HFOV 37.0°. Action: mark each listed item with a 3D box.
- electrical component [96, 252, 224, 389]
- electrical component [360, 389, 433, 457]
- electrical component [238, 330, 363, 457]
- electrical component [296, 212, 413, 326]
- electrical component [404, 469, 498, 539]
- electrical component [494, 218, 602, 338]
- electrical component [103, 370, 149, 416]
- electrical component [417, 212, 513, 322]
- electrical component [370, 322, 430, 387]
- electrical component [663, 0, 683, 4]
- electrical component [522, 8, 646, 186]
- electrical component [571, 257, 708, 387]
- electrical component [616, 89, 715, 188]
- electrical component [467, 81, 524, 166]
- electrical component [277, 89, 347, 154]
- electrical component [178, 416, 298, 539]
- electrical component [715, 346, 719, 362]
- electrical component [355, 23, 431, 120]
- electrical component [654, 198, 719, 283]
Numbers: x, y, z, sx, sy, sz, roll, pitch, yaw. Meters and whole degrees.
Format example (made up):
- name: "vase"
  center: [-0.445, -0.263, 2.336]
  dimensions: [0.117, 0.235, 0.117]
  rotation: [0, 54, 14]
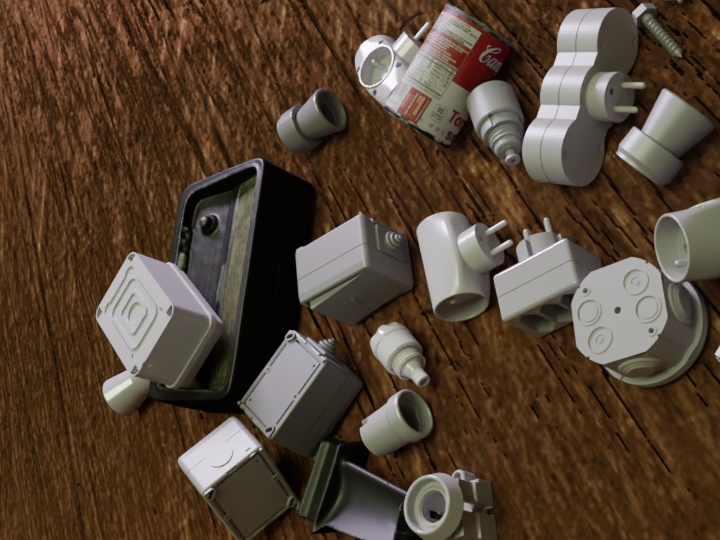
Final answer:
- name: "electrical component"
  center: [-0.181, 0.045, 0.967]
  dimensions: [0.078, 0.057, 0.113]
  rotation: [-58, 42, 11]
- name: "electrical component"
  center: [0.028, 0.121, 0.841]
  dimensions: [0.046, 0.040, 0.040]
  rotation: [-38, 48, 34]
- name: "electrical component"
  center: [-0.044, 0.101, 0.912]
  dimensions: [0.096, 0.061, 0.062]
  rotation: [-54, 40, 0]
- name: "electrical component"
  center: [0.000, 0.000, 0.908]
  dimensions: [0.096, 0.062, 0.061]
  rotation: [-29, 53, 33]
- name: "electrical component"
  center: [0.065, 0.172, 0.766]
  dimensions: [0.048, 0.055, 0.066]
  rotation: [-26, 55, 35]
- name: "electrical component"
  center: [0.136, -0.002, 0.782]
  dimensions: [0.066, 0.047, 0.076]
  rotation: [-30, 52, 32]
- name: "electrical component"
  center: [-0.225, 0.114, 1.100]
  dimensions: [0.065, 0.044, 0.044]
  rotation: [-38, 48, 21]
- name: "electrical component"
  center: [0.086, -0.011, 0.839]
  dimensions: [0.079, 0.044, 0.077]
  rotation: [-33, 51, 31]
- name: "electrical component"
  center: [0.036, 0.071, 0.860]
  dimensions: [0.035, 0.035, 0.061]
  rotation: [-53, 45, 13]
- name: "electrical component"
  center: [0.229, -0.237, 0.804]
  dimensions: [0.040, 0.040, 0.078]
  rotation: [-33, 51, 31]
- name: "electrical component"
  center: [0.177, -0.128, 0.795]
  dimensions: [0.074, 0.052, 0.138]
  rotation: [12, 81, 48]
- name: "electrical component"
  center: [0.184, 0.034, 0.714]
  dimensions: [0.080, 0.051, 0.080]
  rotation: [-21, 57, 38]
- name: "electrical component"
  center: [0.212, -0.091, 0.749]
  dimensions: [0.055, 0.045, 0.045]
  rotation: [-53, 43, 14]
- name: "electrical component"
  center: [0.113, -0.116, 0.865]
  dimensions: [0.040, 0.040, 0.078]
  rotation: [-36, 49, 29]
- name: "electrical component"
  center: [-0.047, -0.142, 1.035]
  dimensions: [0.055, 0.045, 0.045]
  rotation: [-28, 54, 34]
- name: "electrical component"
  center: [-0.102, 0.180, 0.909]
  dimensions: [0.062, 0.096, 0.061]
  rotation: [-38, 41, -13]
- name: "electrical component"
  center: [0.253, 0.040, 0.649]
  dimensions: [0.081, 0.042, 0.063]
  rotation: [39, 101, 48]
- name: "electrical component"
  center: [0.041, -0.187, 0.968]
  dimensions: [0.079, 0.044, 0.077]
  rotation: [-48, 45, 19]
- name: "electrical component"
  center: [0.225, -0.016, 0.686]
  dimensions: [0.079, 0.077, 0.044]
  rotation: [127, 132, -75]
